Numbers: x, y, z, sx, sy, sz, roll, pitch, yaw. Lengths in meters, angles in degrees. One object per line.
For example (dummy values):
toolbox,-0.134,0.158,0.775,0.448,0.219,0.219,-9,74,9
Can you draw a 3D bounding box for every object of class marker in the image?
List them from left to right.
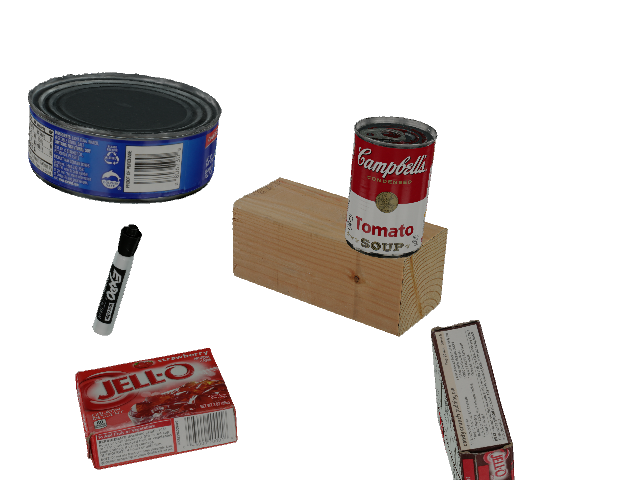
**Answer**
marker,-0.186,0.036,0.980,0.020,0.121,0.020,17,30,-10

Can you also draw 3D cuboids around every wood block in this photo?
wood block,0.017,0.013,1.106,0.206,0.091,0.090,19,31,29

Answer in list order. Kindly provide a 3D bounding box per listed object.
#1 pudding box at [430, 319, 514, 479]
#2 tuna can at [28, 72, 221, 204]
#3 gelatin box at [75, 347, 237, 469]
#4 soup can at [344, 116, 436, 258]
pudding box,0.103,0.125,0.720,0.039,0.090,0.113,-10,41,0
tuna can,-0.089,-0.048,0.486,0.086,0.034,0.086,7,25,-3
gelatin box,-0.102,0.101,0.657,0.089,0.030,0.073,-9,25,-15
soup can,0.057,-0.044,0.888,0.068,0.102,0.068,4,25,-2
